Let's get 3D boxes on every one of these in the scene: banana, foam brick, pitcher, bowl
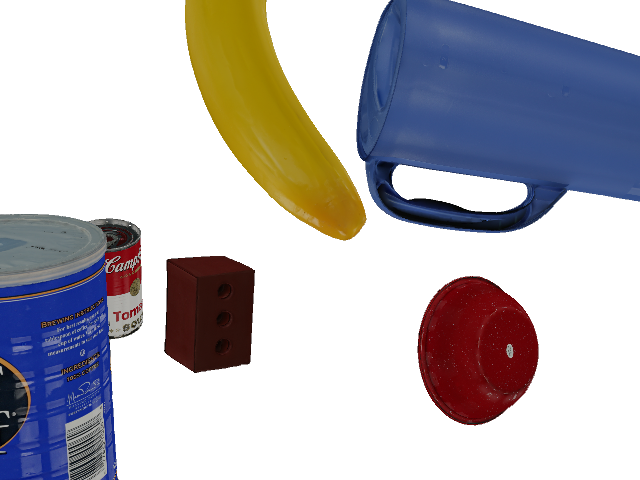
[{"bbox_3d":[-0.026,-0.086,0.484,0.069,0.198,0.037,-5,-30,-4],"label":"banana"},{"bbox_3d":[-0.087,0.055,0.828,0.052,0.078,0.051,-6,15,-34],"label":"foam brick"},{"bbox_3d":[0.152,-0.093,0.818,0.242,0.145,0.149,11,-46,-9],"label":"pitcher"},{"bbox_3d":[0.181,0.117,1.138,0.161,0.162,0.055,0,-4,-36],"label":"bowl"}]

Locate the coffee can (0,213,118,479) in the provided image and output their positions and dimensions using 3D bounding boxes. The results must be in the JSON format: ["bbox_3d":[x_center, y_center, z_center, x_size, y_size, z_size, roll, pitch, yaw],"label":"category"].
[{"bbox_3d":[-0.157,0.067,0.540,0.103,0.140,0.103,0,17,0],"label":"coffee can"}]

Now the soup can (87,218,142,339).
[{"bbox_3d":[-0.212,0.039,1.061,0.068,0.102,0.068,2,26,-1],"label":"soup can"}]
